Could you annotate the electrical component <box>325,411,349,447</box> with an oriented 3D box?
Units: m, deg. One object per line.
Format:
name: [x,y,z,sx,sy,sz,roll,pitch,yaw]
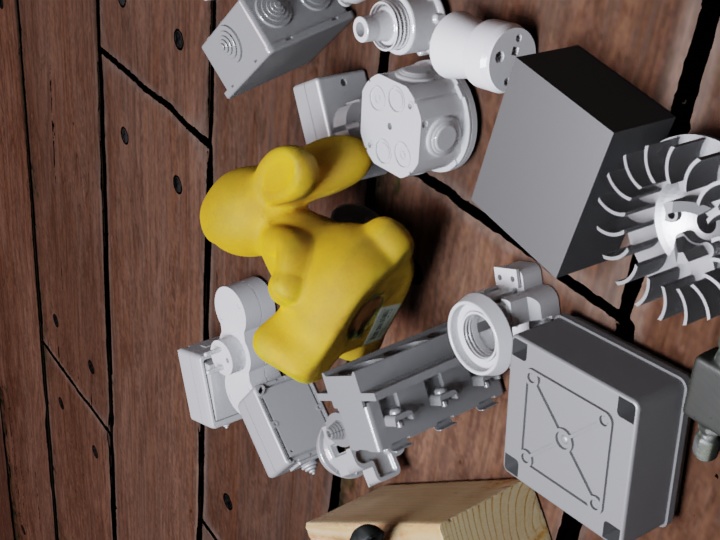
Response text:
electrical component: [0.008,0.122,0.883,0.043,0.081,0.043,30,128,47]

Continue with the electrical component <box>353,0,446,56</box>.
electrical component: [0.025,-0.169,0.740,0.048,0.062,0.048,30,128,48]

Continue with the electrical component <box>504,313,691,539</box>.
electrical component: [0.148,0.099,0.682,0.109,0.056,0.108,30,128,47]

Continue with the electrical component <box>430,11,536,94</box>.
electrical component: [0.079,-0.139,0.689,0.055,0.045,0.045,29,127,47]

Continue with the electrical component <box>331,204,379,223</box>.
electrical component: [0.000,0.000,0.873,0.079,0.044,0.077,50,142,32]

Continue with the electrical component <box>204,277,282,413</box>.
electrical component: [-0.123,0.081,1.065,0.052,0.074,0.138,15,117,46]

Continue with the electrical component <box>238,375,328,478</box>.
electrical component: [-0.067,0.154,1.030,0.096,0.062,0.061,64,147,14]

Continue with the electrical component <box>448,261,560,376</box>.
electrical component: [0.097,0.039,0.731,0.058,0.057,0.078,9,111,55]

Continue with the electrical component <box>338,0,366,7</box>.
electrical component: [0.005,-0.215,0.770,0.078,0.040,0.040,-39,71,56]

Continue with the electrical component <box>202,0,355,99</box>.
electrical component: [-0.066,-0.186,0.840,0.048,0.100,0.100,59,147,-1]

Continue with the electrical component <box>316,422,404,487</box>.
electrical component: [-0.002,0.149,0.935,0.057,0.058,0.078,-34,75,54]

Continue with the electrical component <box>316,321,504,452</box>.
electrical component: [0.042,0.083,0.775,0.079,0.121,0.063,-11,97,58]

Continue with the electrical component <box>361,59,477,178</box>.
electrical component: [0.041,-0.105,0.756,0.080,0.051,0.080,30,129,47]

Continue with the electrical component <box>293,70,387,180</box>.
electrical component: [-0.005,-0.110,0.827,0.076,0.047,0.083,-4,101,57]

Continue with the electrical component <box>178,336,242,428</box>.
electrical component: [-0.145,0.123,1.133,0.061,0.062,0.096,9,112,55]
